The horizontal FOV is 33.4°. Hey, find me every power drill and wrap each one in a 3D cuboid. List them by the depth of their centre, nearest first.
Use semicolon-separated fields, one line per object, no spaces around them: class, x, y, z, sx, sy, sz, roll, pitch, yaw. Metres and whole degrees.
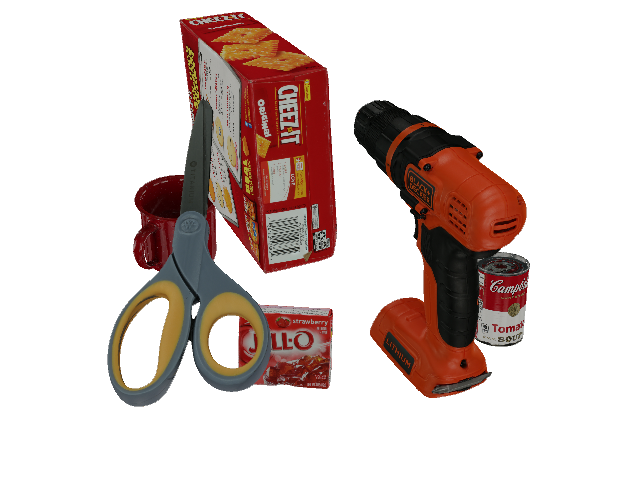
power drill;0.075;0.006;0.782;0.057;0.188;0.185;-14;34;-21

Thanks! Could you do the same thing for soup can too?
soup can;0.226;0.074;1.348;0.068;0.102;0.068;0;22;0

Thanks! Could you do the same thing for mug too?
mug;-0.164;-0.009;1.186;0.093;0.081;0.117;20;39;24

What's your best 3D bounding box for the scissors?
scissors;-0.057;0.004;0.601;0.096;0.201;0.016;12;-30;13

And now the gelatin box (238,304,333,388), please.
gelatin box;-0.034;0.101;1.016;0.089;0.073;0.030;3;13;5

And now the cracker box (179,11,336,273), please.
cracker box;-0.055;-0.093;0.915;0.072;0.164;0.214;-12;27;-17
